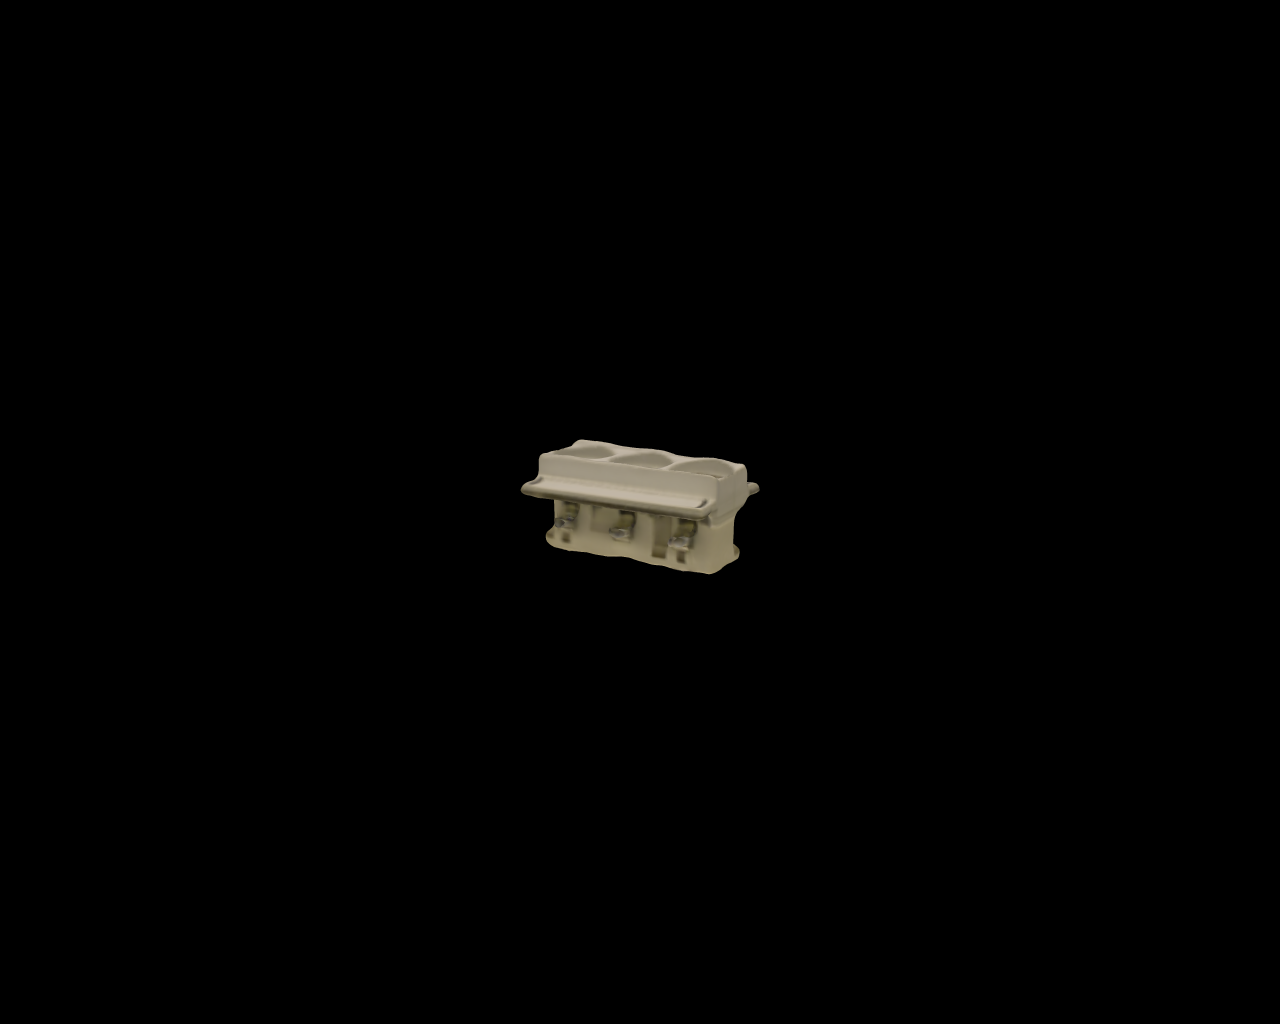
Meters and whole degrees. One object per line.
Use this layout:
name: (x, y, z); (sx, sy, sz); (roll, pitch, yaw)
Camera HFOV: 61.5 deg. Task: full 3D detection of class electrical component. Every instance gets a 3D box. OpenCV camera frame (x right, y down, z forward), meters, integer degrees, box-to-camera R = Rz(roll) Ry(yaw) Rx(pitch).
electrical component: (0.001, -0.003, 0.650); (0.121, 0.063, 0.079); (9, 19, 29)
